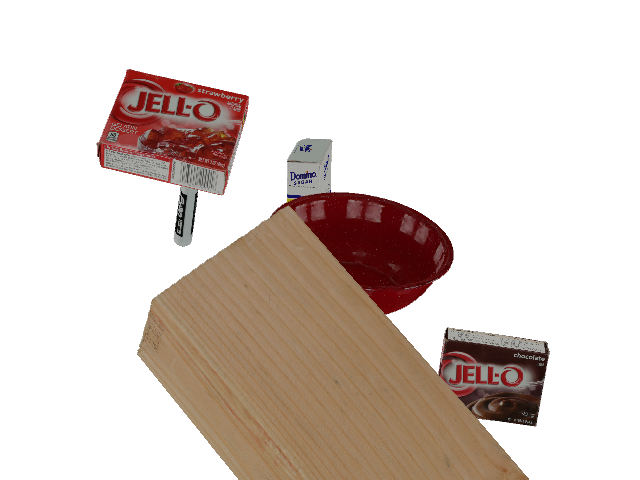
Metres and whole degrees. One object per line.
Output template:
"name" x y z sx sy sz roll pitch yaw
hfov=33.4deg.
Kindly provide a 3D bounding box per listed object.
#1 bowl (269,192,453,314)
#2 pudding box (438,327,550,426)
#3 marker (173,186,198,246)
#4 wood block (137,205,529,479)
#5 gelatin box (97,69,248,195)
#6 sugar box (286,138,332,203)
"bowl" 0.031 0.020 0.923 0.162 0.055 0.162 7 30 -4
"pudding box" 0.185 0.147 1.158 0.113 0.090 0.039 6 23 4
"marker" -0.132 -0.039 1.062 0.020 0.020 0.121 0 -39 -14
"wood block" 0.009 0.098 0.540 0.090 0.206 0.090 -36 -11 -26
"gelatin box" -0.100 -0.076 0.732 0.089 0.073 0.030 13 -38 -2
"sugar box" -0.014 -0.022 1.240 0.048 0.176 0.093 2 21 8
